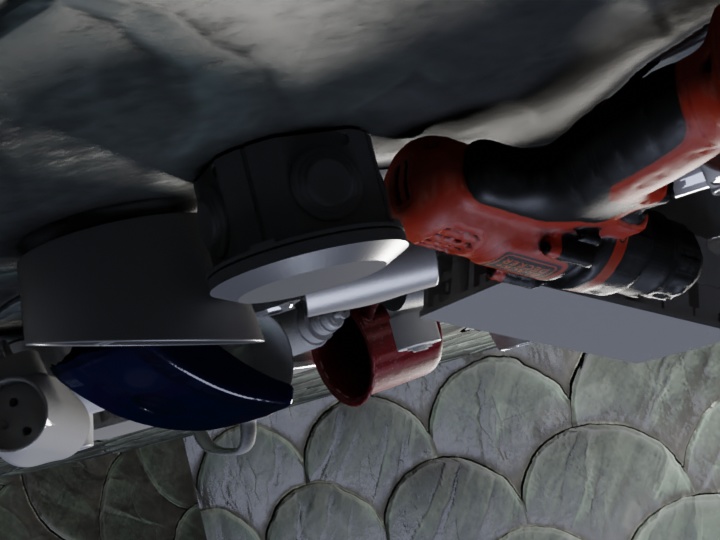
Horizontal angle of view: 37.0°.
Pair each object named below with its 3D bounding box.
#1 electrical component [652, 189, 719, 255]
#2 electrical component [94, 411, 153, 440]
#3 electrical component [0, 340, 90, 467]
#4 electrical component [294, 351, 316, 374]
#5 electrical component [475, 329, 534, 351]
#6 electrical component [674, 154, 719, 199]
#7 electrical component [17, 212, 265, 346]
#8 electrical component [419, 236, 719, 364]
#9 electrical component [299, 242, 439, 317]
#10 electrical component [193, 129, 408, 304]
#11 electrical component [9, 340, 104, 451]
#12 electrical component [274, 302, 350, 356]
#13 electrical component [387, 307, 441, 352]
[{"bbox_3d":[0.242,-0.033,0.780,0.108,0.060,0.108,-14,172,-2],"label":"electrical component"},{"bbox_3d":[-0.208,0.106,0.915,0.105,0.060,0.186,-16,172,8],"label":"electrical component"},{"bbox_3d":[-0.203,0.075,0.647,0.043,0.079,0.077,-29,167,-3],"label":"electrical component"},{"bbox_3d":[-0.093,0.073,0.943,0.100,0.048,0.100,-19,171,27],"label":"electrical component"},{"bbox_3d":[0.118,0.032,0.936,0.079,0.077,0.043,-11,171,-28],"label":"electrical component"},{"bbox_3d":[0.171,-0.059,0.532,0.079,0.044,0.077,-19,171,23],"label":"electrical component"},{"bbox_3d":[-0.097,0.013,0.468,0.099,0.064,0.099,-14,172,-2],"label":"electrical component"},{"bbox_3d":[0.148,0.009,0.716,0.186,0.060,0.105,13,160,-25],"label":"electrical component"},{"bbox_3d":[0.000,0.000,0.629,0.077,0.043,0.079,-14,172,-8],"label":"electrical component"},{"bbox_3d":[-0.025,-0.019,0.425,0.080,0.051,0.080,-14,172,-2],"label":"electrical component"},{"bbox_3d":[-0.189,0.079,0.708,0.079,0.077,0.044,-16,172,8],"label":"electrical component"},{"bbox_3d":[-0.039,0.043,0.861,0.078,0.040,0.040,-22,169,42],"label":"electrical component"},{"bbox_3d":[0.038,0.030,0.826,0.044,0.065,0.044,-15,172,-2],"label":"electrical component"}]
